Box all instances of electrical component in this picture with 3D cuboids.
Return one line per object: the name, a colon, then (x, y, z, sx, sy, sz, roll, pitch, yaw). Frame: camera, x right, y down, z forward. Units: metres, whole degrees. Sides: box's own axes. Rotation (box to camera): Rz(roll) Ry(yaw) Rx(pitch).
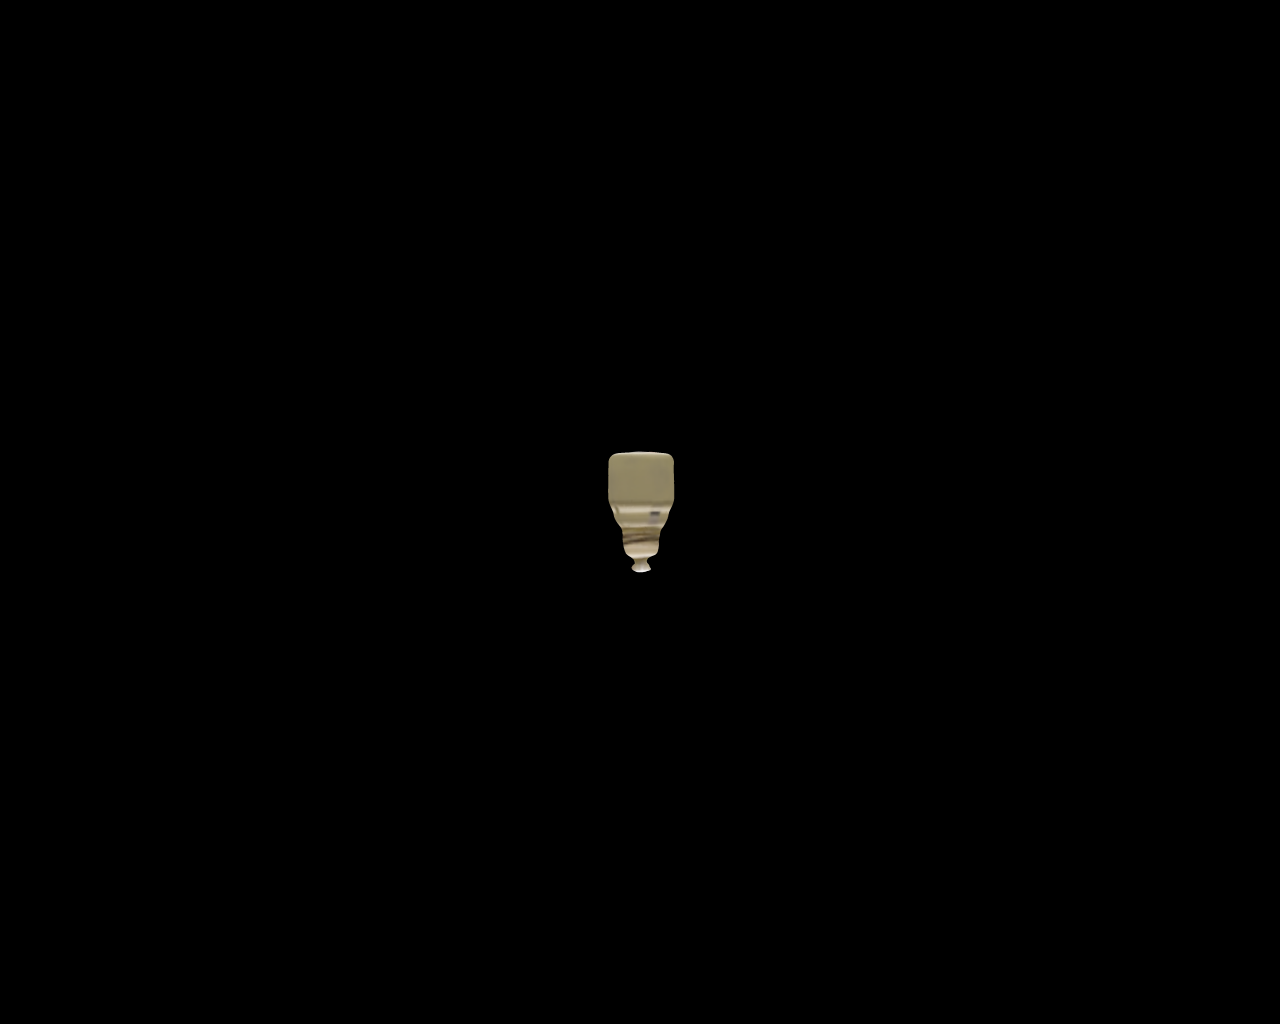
electrical component: (0.001, -0.003, 0.650, 0.040, 0.078, 0.040, 0, 0, 0)
